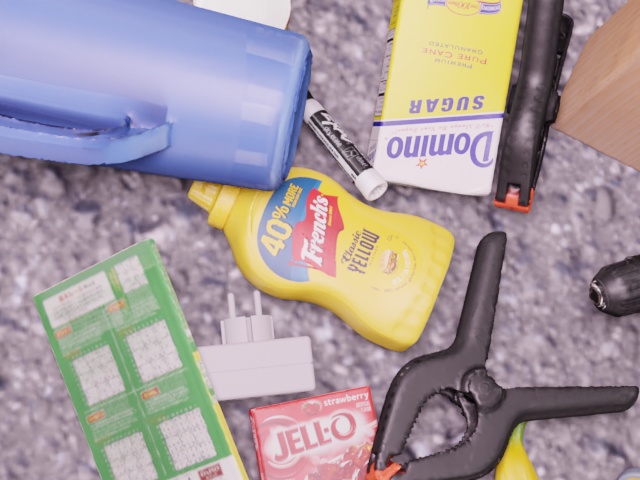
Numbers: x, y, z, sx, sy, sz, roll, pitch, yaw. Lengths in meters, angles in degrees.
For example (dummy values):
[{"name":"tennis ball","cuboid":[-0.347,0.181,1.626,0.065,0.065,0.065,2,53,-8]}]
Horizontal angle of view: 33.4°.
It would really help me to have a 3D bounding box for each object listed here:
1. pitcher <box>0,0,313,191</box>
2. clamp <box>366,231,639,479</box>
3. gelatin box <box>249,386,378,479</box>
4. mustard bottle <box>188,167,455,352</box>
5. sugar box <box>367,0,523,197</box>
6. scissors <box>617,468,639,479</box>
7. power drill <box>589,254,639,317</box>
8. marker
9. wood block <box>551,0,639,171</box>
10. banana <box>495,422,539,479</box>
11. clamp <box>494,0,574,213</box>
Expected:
[{"name":"pitcher","cuboid":[-0.134,-0.102,0.712,0.243,0.145,0.149,12,78,2]},{"name":"clamp","cuboid":[0.110,0.099,0.769,0.209,0.036,0.164,-30,79,-20]},{"name":"gelatin box","cuboid":[-0.002,0.148,0.761,0.089,0.030,0.073,-9,81,-10]},{"name":"mustard bottle","cuboid":[-0.005,0.001,0.771,0.191,0.058,0.096,24,72,-3]},{"name":"sugar box","cuboid":[0.093,-0.124,0.793,0.093,0.048,0.176,8,92,-6]},{"name":"scissors","cuboid":[0.270,0.245,0.774,0.096,0.016,0.202,-7,93,30]},{"name":"power drill","cuboid":[0.309,0.079,0.783,0.184,0.057,0.188,-15,70,-14]},{"name":"marker","cuboid":[0.008,-0.077,0.787,0.020,0.020,0.121,-32,64,-12]},{"name":"wood block","cuboid":[0.253,-0.127,0.754,0.091,0.206,0.090,27,77,-2]},{"name":"banana","cuboid":[0.187,0.223,0.771,0.069,0.037,0.198,-39,87,-12]},{"name":"clamp","cuboid":[0.158,-0.109,0.789,0.039,0.120,0.171,8,80,22]}]
